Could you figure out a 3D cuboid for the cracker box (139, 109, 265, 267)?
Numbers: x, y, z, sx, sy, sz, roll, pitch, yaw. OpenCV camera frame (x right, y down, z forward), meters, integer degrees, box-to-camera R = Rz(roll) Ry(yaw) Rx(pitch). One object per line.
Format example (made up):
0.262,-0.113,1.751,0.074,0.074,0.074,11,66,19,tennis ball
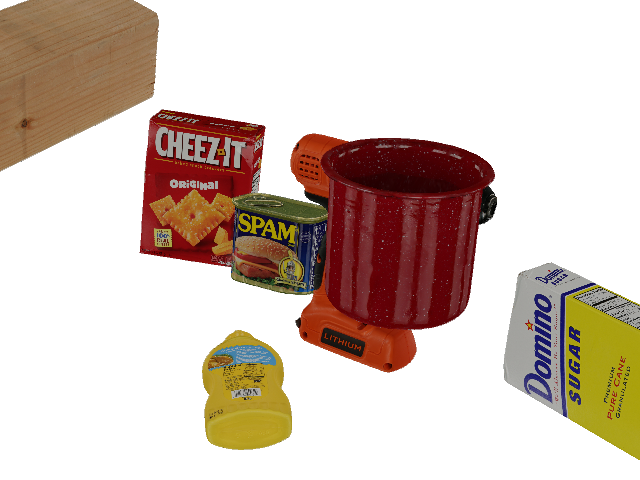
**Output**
-0.178,-0.075,1.597,0.164,0.214,0.072,10,20,6,cracker box

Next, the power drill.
0.053,0.013,0.903,0.185,0.188,0.057,19,25,30,power drill

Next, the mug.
0.048,-0.008,0.595,0.093,0.081,0.117,9,24,14,mug

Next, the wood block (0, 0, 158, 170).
-0.243,-0.142,0.914,0.090,0.091,0.205,31,42,23,wood block

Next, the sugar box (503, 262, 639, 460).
0.207,0.091,0.736,0.048,0.093,0.176,-16,30,-39,sugar box

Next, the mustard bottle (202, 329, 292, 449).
-0.090,0.163,1.248,0.096,0.058,0.191,-5,29,-5,mustard bottle

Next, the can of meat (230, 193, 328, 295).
-0.042,0.004,1.083,0.102,0.084,0.057,14,18,27,can of meat
